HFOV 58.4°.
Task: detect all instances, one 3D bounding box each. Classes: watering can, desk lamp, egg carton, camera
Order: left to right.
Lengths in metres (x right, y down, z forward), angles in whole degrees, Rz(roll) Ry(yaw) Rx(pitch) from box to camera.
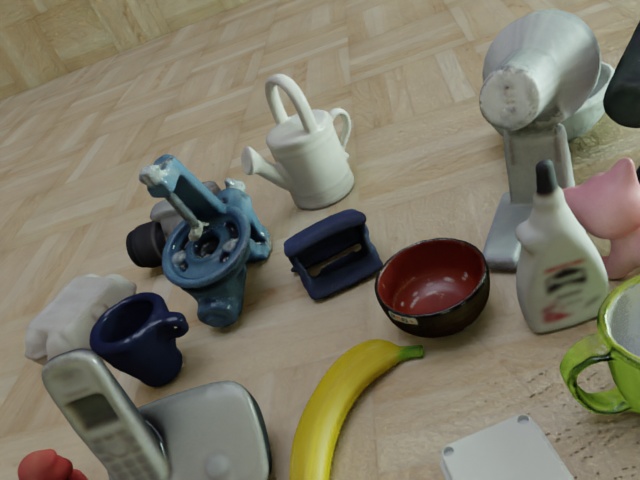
[{"bbox_3d":[-0.320,0.108,0.774,0.107,0.069,0.150,-1,40,31],"label":"egg carton"},{"bbox_3d":[-0.217,-0.021,0.860,0.136,0.101,0.143,-16,34,13],"label":"camera"},{"bbox_3d":[-0.032,-0.144,0.828,0.100,0.194,0.173,7,45,39],"label":"watering can"},{"bbox_3d":[0.225,-0.109,0.599,0.117,0.214,0.203,0,40,32],"label":"desk lamp"}]

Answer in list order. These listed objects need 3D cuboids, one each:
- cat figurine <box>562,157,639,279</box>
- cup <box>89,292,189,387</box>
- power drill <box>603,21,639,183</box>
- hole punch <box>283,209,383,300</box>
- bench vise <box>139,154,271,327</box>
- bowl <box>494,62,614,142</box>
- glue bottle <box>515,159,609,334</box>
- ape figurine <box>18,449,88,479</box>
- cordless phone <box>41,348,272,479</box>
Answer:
[{"bbox_3d":[0.286,-0.016,0.519,0.067,0.118,0.127,-37,35,-17],"label":"cat figurine"},{"bbox_3d":[-0.186,0.119,0.651,0.117,0.095,0.092,-10,36,21],"label":"cup"},{"bbox_3d":[0.363,-0.156,0.581,0.075,0.209,0.230,15,50,44],"label":"power drill"},{"bbox_3d":[0.006,0.002,0.695,0.108,0.091,0.101,-26,33,-2],"label":"hole punch"},{"bbox_3d":[-0.151,-0.027,0.717,0.121,0.220,0.207,-22,33,4],"label":"bench vise"},{"bbox_3d":[0.304,-0.172,0.763,0.167,0.075,0.167,-17,34,12],"label":"bowl"},{"bbox_3d":[0.202,0.005,0.492,0.078,0.173,0.037,-22,33,5],"label":"glue bottle"},{"bbox_3d":[-0.243,0.231,0.535,0.076,0.092,0.077,-36,35,-17],"label":"ape figurine"},{"bbox_3d":[-0.134,0.154,0.487,0.147,0.185,0.094,-22,33,4],"label":"cordless phone"}]
